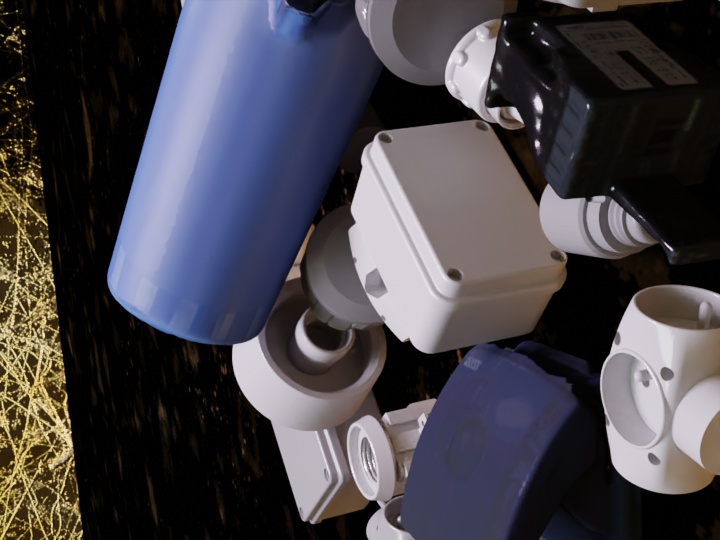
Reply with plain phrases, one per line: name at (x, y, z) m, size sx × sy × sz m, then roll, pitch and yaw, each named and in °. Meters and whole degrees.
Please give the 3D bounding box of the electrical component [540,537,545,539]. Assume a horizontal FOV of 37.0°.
electrical component at (0.081, 0.182, 0.608) m, size 0.096 × 0.062 × 0.061 m, roll -134°, pitch 40°, yaw -55°

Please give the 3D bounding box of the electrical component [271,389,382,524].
electrical component at (-0.024, 0.130, 0.851) m, size 0.108 × 0.056 × 0.108 m, roll 116°, pitch 139°, yaw -56°

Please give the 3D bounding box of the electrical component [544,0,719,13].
electrical component at (0.080, -0.163, 0.406) m, size 0.186 × 0.105 × 0.060 m, roll -122°, pitch 30°, yaw -43°

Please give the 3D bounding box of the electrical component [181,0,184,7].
electrical component at (-0.095, -0.214, 0.874) m, size 0.150 × 0.062 × 0.089 m, roll 172°, pitch 88°, yaw -68°

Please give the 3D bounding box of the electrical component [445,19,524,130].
electrical component at (0.076, -0.090, 0.532) m, size 0.062 × 0.048 × 0.048 m, roll 53°, pitch 147°, yaw 36°

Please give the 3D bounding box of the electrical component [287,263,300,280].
electrical component at (-0.076, 0.012, 0.941) m, size 0.083 × 0.047 × 0.075 m, roll -130°, pitch 36°, yaw -51°

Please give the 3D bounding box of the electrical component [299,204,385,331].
electrical component at (0.000, 0.000, 0.709) m, size 0.051 × 0.080 × 0.080 m, roll 133°, pitch 125°, yaw -69°

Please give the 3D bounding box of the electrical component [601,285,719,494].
electrical component at (0.139, 0.057, 0.435) m, size 0.079 × 0.044 × 0.077 m, roll -137°, pitch 42°, yaw -56°

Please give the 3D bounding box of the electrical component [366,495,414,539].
electrical component at (0.029, 0.193, 0.764) m, size 0.079 × 0.043 × 0.077 m, roll -134°, pitch 40°, yaw -56°

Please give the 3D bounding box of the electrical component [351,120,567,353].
electrical component at (0.051, -0.021, 0.574) m, size 0.057 × 0.078 × 0.113 m, roll 108°, pitch 146°, yaw -50°

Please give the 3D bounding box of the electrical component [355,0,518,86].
electrical component at (0.037, -0.141, 0.559) m, size 0.051 × 0.080 × 0.080 m, roll -119°, pitch 28°, yaw -51°

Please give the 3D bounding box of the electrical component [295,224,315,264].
electrical component at (-0.080, -0.050, 0.907) m, size 0.096 × 0.061 × 0.061 m, roll -130°, pitch 37°, yaw -51°

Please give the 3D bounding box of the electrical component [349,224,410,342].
electrical component at (0.039, -0.006, 0.651) m, size 0.079 × 0.043 × 0.077 m, roll -34°, pitch 79°, yaw 46°

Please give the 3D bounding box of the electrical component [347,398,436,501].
electrical component at (0.027, 0.122, 0.720) m, size 0.078 × 0.057 × 0.058 m, roll 118°, pitch 137°, yaw -57°

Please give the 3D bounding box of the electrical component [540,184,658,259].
electrical component at (0.112, -0.025, 0.472) m, size 0.078 × 0.040 × 0.040 m, roll -165°, pitch 67°, yaw -66°

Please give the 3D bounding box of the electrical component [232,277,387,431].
electrical component at (-0.033, 0.056, 0.780) m, size 0.060 × 0.108 × 0.108 m, roll -54°, pitch 50°, yaw 53°
